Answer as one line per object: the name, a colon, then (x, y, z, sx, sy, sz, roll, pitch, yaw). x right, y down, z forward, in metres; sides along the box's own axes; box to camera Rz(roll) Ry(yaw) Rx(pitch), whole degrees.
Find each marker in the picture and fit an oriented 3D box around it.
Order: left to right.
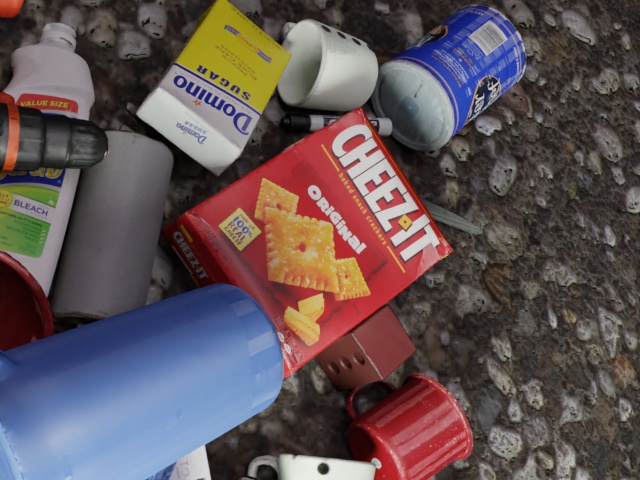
marker: (0.017, -0.116, 1.075, 0.120, 0.020, 0.020, 0, 75, -27)

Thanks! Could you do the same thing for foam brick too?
foam brick: (0.040, 0.101, 0.987, 0.051, 0.078, 0.053, -34, 93, -35)

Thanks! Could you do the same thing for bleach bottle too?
bleach bottle: (-0.250, -0.073, 0.888, 0.102, 0.068, 0.251, 17, 64, -22)

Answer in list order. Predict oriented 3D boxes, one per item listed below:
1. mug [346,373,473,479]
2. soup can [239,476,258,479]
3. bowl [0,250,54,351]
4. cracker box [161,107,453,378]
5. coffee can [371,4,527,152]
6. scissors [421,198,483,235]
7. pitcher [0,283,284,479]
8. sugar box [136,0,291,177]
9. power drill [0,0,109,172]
mug: (0.072, 0.174, 0.984, 0.081, 0.093, 0.117, -29, 59, -29)
soup can: (-0.084, 0.248, 0.875, 0.102, 0.069, 0.068, -27, 89, -33)
bowl: (-0.279, 0.054, 0.783, 0.162, 0.162, 0.055, 19, 23, -24)
cracker box: (-0.006, 0.001, 0.950, 0.213, 0.072, 0.164, -34, 93, -30)
coffee can: (0.135, -0.170, 1.113, 0.140, 0.103, 0.103, -40, 96, -33)
scissors: (0.076, -0.030, 1.086, 0.201, 0.016, 0.096, 36, 58, -14)
pitcher: (-0.146, 0.126, 0.778, 0.242, 0.149, 0.145, -21, 72, -41)
sugar box: (-0.092, -0.144, 0.976, 0.093, 0.048, 0.176, 37, 36, -15)
power drill: (-0.263, -0.139, 0.842, 0.184, 0.057, 0.187, 4, 58, -27)
